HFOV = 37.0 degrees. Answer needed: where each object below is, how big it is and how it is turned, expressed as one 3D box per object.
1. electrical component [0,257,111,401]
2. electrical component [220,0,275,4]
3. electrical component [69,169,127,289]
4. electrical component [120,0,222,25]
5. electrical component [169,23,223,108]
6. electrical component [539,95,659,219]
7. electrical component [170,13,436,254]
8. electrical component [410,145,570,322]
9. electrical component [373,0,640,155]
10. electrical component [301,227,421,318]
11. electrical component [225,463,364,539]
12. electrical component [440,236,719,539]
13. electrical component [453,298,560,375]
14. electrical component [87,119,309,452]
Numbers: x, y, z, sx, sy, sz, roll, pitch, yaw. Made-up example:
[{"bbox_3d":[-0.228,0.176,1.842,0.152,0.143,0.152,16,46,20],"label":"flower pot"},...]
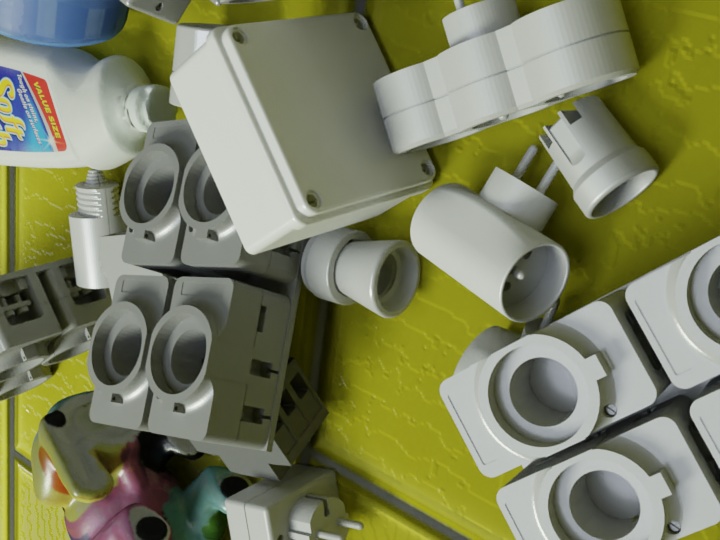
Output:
[{"bbox_3d":[-0.276,0.058,0.828,0.186,0.105,0.060,-30,83,42],"label":"electrical component"},{"bbox_3d":[-0.014,-0.176,0.544,0.150,0.089,0.061,2,104,40],"label":"electrical component"},{"bbox_3d":[-0.184,-0.031,0.764,0.043,0.043,0.081,9,109,39],"label":"electrical component"},{"bbox_3d":[-0.100,-0.183,0.629,0.076,0.047,0.083,42,107,24],"label":"electrical component"},{"bbox_3d":[-0.086,-0.122,0.647,0.055,0.055,0.047,17,109,36],"label":"electrical component"},{"bbox_3d":[0.112,-0.054,0.508,0.040,0.040,0.046,-47,66,39],"label":"electrical component"},{"bbox_3d":[-0.028,-0.075,0.575,0.056,0.109,0.108,-29,84,44],"label":"electrical component"},{"bbox_3d":[0.074,-0.025,0.542,0.077,0.044,0.079,39,101,48],"label":"electrical component"},{"bbox_3d":[0.063,-0.110,0.524,0.138,0.052,0.073,-15,92,42],"label":"electrical component"},{"bbox_3d":[0.000,0.000,0.615,0.055,0.045,0.045,15,112,38],"label":"electrical component"},{"bbox_3d":[-0.033,0.159,0.677,0.077,0.066,0.047,0,103,41],"label":"electrical component"},{"bbox_3d":[0.140,0.053,0.467,0.186,0.060,0.105,-31,82,25],"label":"electrical component"},{"bbox_3d":[0.095,0.051,0.550,0.077,0.043,0.079,33,122,29],"label":"electrical component"},{"bbox_3d":[-0.094,0.005,0.635,0.105,0.060,0.186,1,78,40],"label":"electrical component"}]
